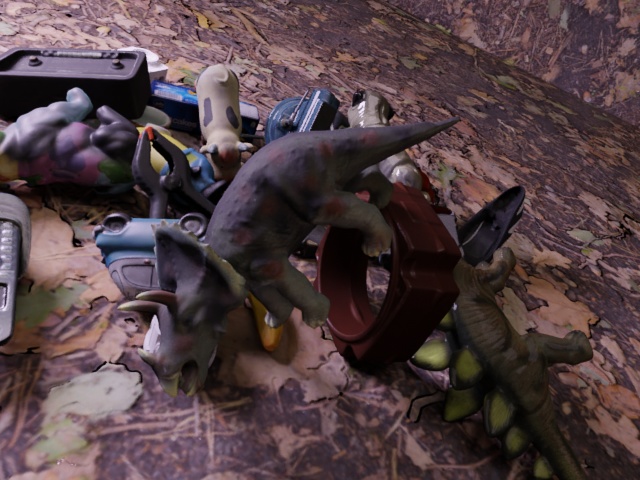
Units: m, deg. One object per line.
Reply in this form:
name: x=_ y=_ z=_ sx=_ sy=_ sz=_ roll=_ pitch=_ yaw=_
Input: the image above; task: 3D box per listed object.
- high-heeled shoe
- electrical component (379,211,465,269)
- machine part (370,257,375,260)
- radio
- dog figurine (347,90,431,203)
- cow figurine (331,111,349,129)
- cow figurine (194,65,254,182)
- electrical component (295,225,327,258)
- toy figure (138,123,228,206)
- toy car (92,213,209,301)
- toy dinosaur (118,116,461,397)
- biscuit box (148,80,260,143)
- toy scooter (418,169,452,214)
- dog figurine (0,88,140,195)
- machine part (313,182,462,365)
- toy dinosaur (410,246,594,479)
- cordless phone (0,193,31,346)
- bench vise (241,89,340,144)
high-heeled shoe: x=0.286 y=-0.015 z=0.944 sx=0.086 sy=0.145 sz=0.249 roll=39 pitch=36 yaw=21
electrical component: x=0.161 y=0.009 z=0.874 sx=0.134 sy=0.058 sz=0.115 roll=-2 pitch=51 yaw=-1
machine part: x=0.060 y=-0.025 z=0.916 sx=0.084 sy=0.039 sz=0.139 roll=15 pitch=33 yaw=-27
radio: x=-0.391 y=-0.251 z=0.853 sx=0.230 sy=0.073 sz=0.131 roll=2 pitch=38 yaw=-3
dog figurine: x=0.118 y=-0.155 z=0.917 sx=0.172 sy=0.121 sz=0.190 roll=20 pitch=76 yaw=-12
cow figurine: x=0.030 y=-0.238 z=1.123 sx=0.167 sy=0.098 sz=0.068 roll=13 pitch=30 yaw=-16
cow figurine: x=-0.162 y=-0.192 z=0.893 sx=0.085 sy=0.194 sz=0.127 roll=-5 pitch=0 yaw=-15
electrical component: x=-0.003 y=-0.003 z=0.841 sx=0.102 sy=0.045 sz=0.078 roll=6 pitch=41 yaw=-25
toy figure: x=-0.226 y=-0.110 z=0.816 sx=0.180 sy=0.082 sz=0.089 roll=38 pitch=35 yaw=14
toy car: x=-0.188 y=0.030 z=0.640 sx=0.162 sy=0.109 sz=0.103 roll=3 pitch=60 yaw=-10
toy dinosaur: x=-0.036 y=-0.029 z=0.563 sx=0.192 sy=0.405 sz=0.131 roll=40 pitch=-7 yaw=-27
biscuit box: x=-0.217 y=-0.233 z=0.995 sx=0.203 sy=0.062 sz=0.059 roll=9 pitch=39 yaw=-21
toy scooter: x=0.194 y=-0.070 z=1.023 sx=0.135 sy=0.075 sz=0.184 roll=20 pitch=39 yaw=-7
dog figurine: x=-0.364 y=-0.103 z=0.705 sx=0.192 sy=0.108 sz=0.219 roll=33 pitch=40 yaw=7
machine part: x=0.074 y=0.040 z=0.694 sx=0.087 sy=0.201 sz=0.201 roll=6 pitch=39 yaw=-27
toy dinosaur: x=0.237 y=0.163 z=0.696 sx=0.198 sy=0.105 sz=0.472 roll=-20 pitch=60 yaw=-21
cordless phone: x=-0.374 y=0.034 z=0.538 sx=0.146 sy=0.088 sz=0.184 roll=3 pitch=44 yaw=-29
bench vise: x=-0.052 y=-0.148 z=0.922 sx=0.129 sy=0.223 sz=0.241 roll=12 pitch=7 yaw=-26
